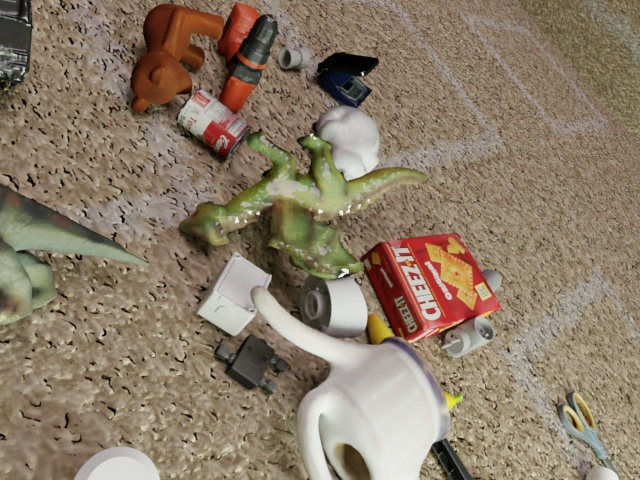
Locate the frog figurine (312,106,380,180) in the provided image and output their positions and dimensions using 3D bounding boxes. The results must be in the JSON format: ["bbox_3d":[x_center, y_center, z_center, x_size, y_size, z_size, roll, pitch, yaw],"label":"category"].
[{"bbox_3d":[0.052,-0.170,0.954,0.135,0.121,0.163,44,26,-31],"label":"frog figurine"}]

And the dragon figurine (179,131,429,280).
[{"bbox_3d":[0.002,-0.039,0.773,0.410,0.119,0.248,2,52,-13],"label":"dragon figurine"}]

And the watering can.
[{"bbox_3d":[0.050,0.190,0.651,0.227,0.103,0.348,-21,88,-44],"label":"watering can"}]
